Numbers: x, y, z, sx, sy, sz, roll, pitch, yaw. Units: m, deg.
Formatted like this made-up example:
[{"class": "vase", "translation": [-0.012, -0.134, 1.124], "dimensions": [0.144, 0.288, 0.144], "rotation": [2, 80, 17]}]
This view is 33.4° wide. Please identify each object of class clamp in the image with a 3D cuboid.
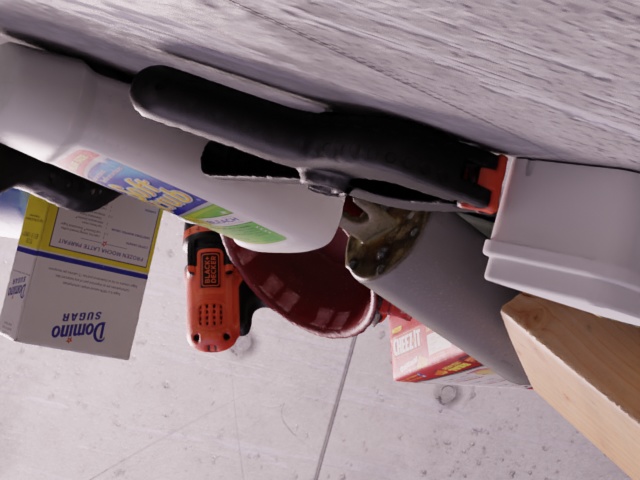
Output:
[{"class": "clamp", "translation": [0.001, -0.040, 0.515], "dimensions": [0.171, 0.039, 0.120], "rotation": [16, 177, 5]}, {"class": "clamp", "translation": [-0.186, -0.054, 0.652], "dimensions": [0.209, 0.036, 0.165], "rotation": [19, -149, -48]}]

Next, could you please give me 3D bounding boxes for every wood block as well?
[{"class": "wood block", "translation": [0.213, 0.095, 0.644], "dimensions": [0.206, 0.090, 0.090], "rotation": [44, 165, 53]}]

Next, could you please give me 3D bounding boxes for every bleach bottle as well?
[{"class": "bleach bottle", "translation": [-0.105, -0.055, 0.614], "dimensions": [0.250, 0.068, 0.103], "rotation": [19, 168, -39]}]

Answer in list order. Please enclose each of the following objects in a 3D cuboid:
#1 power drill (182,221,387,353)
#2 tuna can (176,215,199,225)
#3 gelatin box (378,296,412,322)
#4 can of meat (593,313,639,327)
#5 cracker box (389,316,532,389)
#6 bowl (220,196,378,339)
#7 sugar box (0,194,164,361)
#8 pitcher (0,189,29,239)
[{"class": "power drill", "translation": [-0.031, 0.011, 0.971], "dimensions": [0.187, 0.184, 0.057], "rotation": [-2, 158, -1]}, {"class": "tuna can", "translation": [-0.064, -0.037, 0.775], "dimensions": [0.086, 0.034, 0.086], "rotation": [-3, -165, 1]}, {"class": "gelatin box", "translation": [0.068, 0.017, 0.869], "dimensions": [0.030, 0.073, 0.089], "rotation": [16, -166, -6]}, {"class": "can of meat", "translation": [0.206, 0.027, 0.573], "dimensions": [0.102, 0.057, 0.083], "rotation": [15, 180, 42]}, {"class": "cracker box", "translation": [0.193, 0.083, 0.948], "dimensions": [0.213, 0.072, 0.164], "rotation": [6, 159, -25]}, {"class": "bowl", "translation": [-0.006, 0.001, 0.868], "dimensions": [0.162, 0.055, 0.162], "rotation": [28, 140, 25]}, {"class": "sugar box", "translation": [-0.165, -0.007, 0.772], "dimensions": [0.093, 0.176, 0.048], "rotation": [16, 178, -37]}, {"class": "pitcher", "translation": [-0.279, -0.070, 0.901], "dimensions": [0.243, 0.149, 0.144], "rotation": [10, 160, 33]}]
